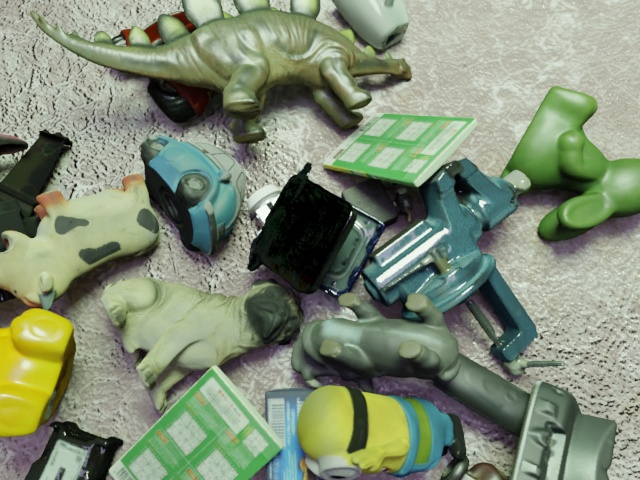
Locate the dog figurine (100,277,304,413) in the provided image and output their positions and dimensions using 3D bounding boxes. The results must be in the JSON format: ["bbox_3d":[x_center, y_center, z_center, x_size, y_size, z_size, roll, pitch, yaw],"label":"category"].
[{"bbox_3d":[-0.135,0.078,0.618,0.190,0.121,0.172,-29,73,-23],"label":"dog figurine"}]

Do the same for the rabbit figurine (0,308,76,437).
[{"bbox_3d":[-0.356,0.124,0.567,0.173,0.162,0.122,14,79,-18],"label":"rabbit figurine"}]

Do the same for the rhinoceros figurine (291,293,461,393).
[{"bbox_3d":[0.050,0.112,0.566,0.190,0.112,0.073,-9,51,30],"label":"rhinoceros figurine"}]

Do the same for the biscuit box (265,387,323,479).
[{"bbox_3d":[-0.024,0.259,0.560,0.059,0.062,0.202,-3,71,1],"label":"biscuit box"}]

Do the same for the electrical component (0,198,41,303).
[{"bbox_3d":[-0.378,0.017,0.620,0.134,0.058,0.114,-29,103,-47],"label":"electrical component"}]

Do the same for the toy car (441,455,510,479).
[{"bbox_3d":[0.124,0.314,0.543,0.089,0.053,0.202,43,77,11],"label":"toy car"}]

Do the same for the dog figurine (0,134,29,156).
[{"bbox_3d":[-0.484,-0.152,0.678,0.219,0.108,0.191,-2,63,8],"label":"dog figurine"}]

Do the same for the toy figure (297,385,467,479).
[{"bbox_3d":[0.061,0.193,0.543,0.180,0.082,0.089,6,48,-28],"label":"toy figure"}]

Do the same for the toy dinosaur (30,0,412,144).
[{"bbox_3d":[-0.093,-0.226,0.667,0.471,0.105,0.198,-7,74,-21],"label":"toy dinosaur"}]

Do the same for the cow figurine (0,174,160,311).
[{"bbox_3d":[-0.280,0.007,0.619,0.195,0.085,0.127,-21,84,-35],"label":"cow figurine"}]

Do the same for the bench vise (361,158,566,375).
[{"bbox_3d":[0.174,0.037,0.604,0.224,0.129,0.240,-37,94,-19],"label":"bench vise"}]

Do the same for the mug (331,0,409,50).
[{"bbox_3d":[0.079,-0.326,0.736,0.081,0.109,0.107,-31,85,-22],"label":"mug"}]

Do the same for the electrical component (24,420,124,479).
[{"bbox_3d":[-0.272,0.262,0.576,0.075,0.047,0.119,13,73,7],"label":"electrical component"}]

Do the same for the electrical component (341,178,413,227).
[{"bbox_3d":[0.067,-0.040,0.667,0.102,0.045,0.078,-18,73,-4],"label":"electrical component"}]

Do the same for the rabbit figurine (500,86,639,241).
[{"bbox_3d":[0.313,-0.078,0.630,0.170,0.121,0.159,29,81,14],"label":"rabbit figurine"}]

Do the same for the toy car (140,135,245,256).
[{"bbox_3d":[-0.147,-0.067,0.663,0.103,0.109,0.162,-28,59,-30],"label":"toy car"}]

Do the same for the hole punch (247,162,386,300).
[{"bbox_3d":[-0.001,-0.002,0.611,0.116,0.092,0.142,35,101,37],"label":"hole punch"}]

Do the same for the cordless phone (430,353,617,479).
[{"bbox_3d":[0.184,0.195,0.537,0.184,0.088,0.146,29,55,5],"label":"cordless phone"}]

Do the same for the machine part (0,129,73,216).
[{"bbox_3d":[-0.380,-0.083,0.703,0.084,0.039,0.139,25,76,15],"label":"machine part"}]

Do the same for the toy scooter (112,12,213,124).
[{"bbox_3d":[-0.195,-0.250,0.734,0.135,0.075,0.184,-43,70,-13],"label":"toy scooter"}]
